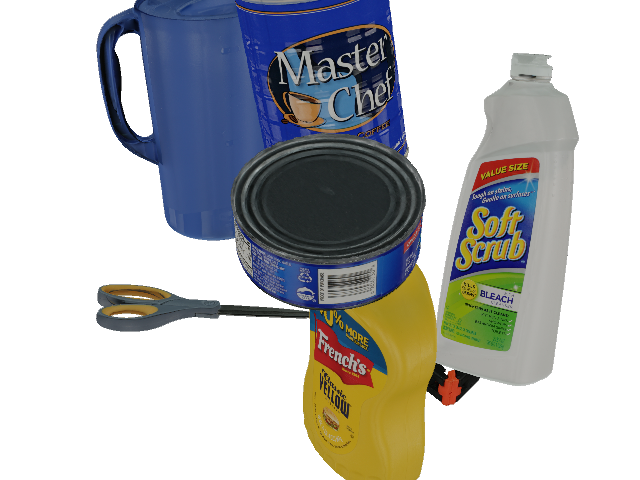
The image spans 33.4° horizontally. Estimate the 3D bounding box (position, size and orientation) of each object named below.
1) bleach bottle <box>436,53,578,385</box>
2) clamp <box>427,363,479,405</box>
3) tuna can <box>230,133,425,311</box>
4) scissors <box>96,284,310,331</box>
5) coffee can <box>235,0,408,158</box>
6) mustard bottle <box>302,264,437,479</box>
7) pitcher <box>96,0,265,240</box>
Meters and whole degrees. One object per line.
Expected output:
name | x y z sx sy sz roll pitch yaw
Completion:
bleach bottle | 0.145 -0.020 0.835 0.103 0.251 0.067 14 16 39
clamp | 0.124 0.097 1.027 0.120 0.039 0.171 -7 31 -7
tuna can | 0.004 -0.009 0.479 0.086 0.034 0.086 -1 43 0
scissors | -0.115 0.068 0.973 0.202 0.016 0.096 8 19 12
coffee can | 0.002 -0.118 0.726 0.103 0.140 0.103 -8 30 4
mustard bottle | 0.030 0.063 0.658 0.058 0.192 0.096 -19 42 -27
pitcher | -0.120 -0.126 1.065 0.149 0.243 0.144 14 30 25
